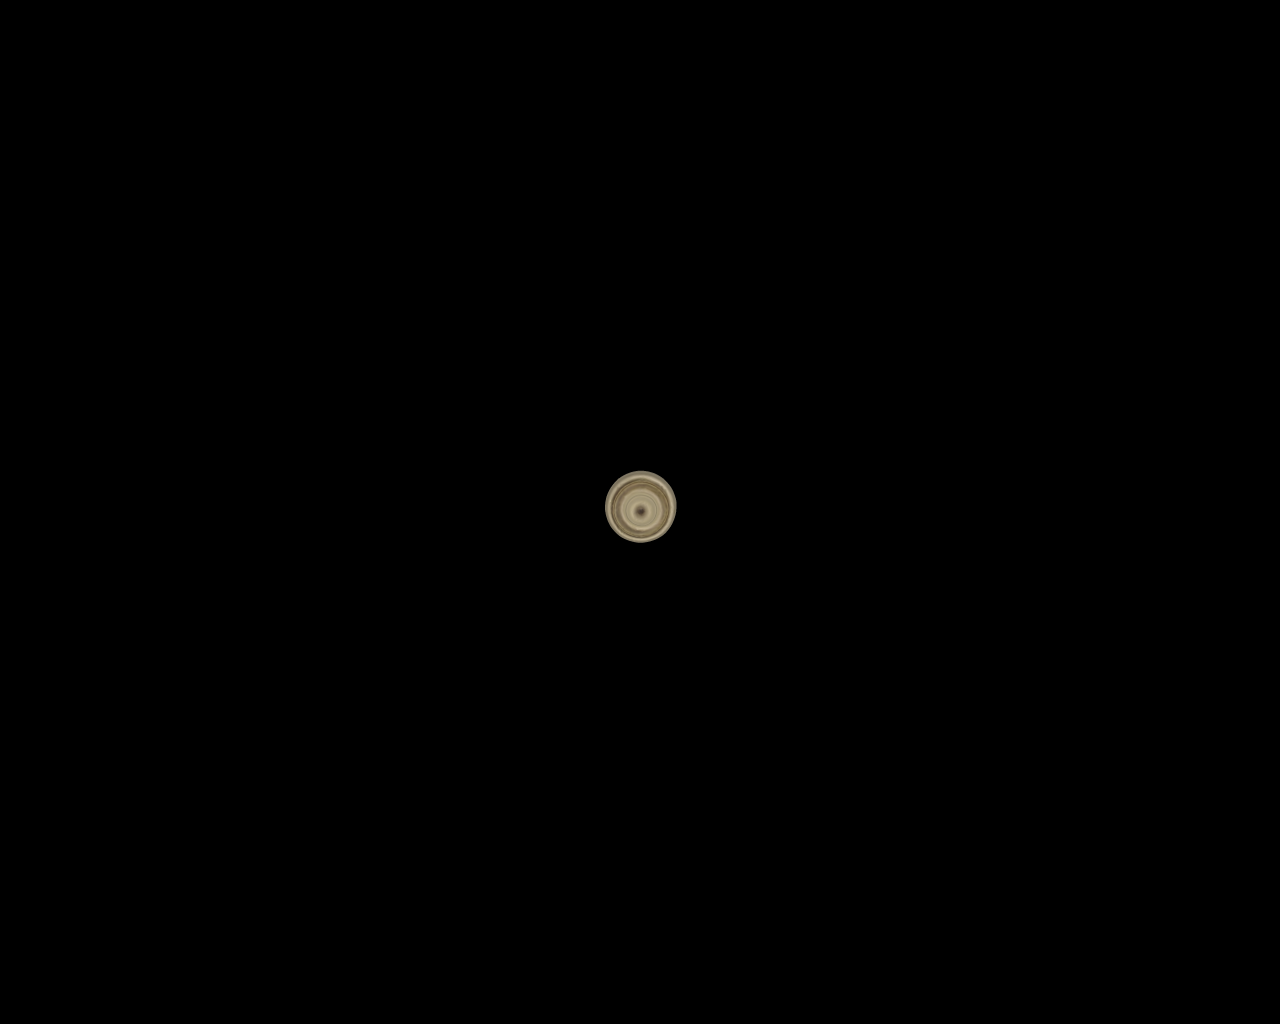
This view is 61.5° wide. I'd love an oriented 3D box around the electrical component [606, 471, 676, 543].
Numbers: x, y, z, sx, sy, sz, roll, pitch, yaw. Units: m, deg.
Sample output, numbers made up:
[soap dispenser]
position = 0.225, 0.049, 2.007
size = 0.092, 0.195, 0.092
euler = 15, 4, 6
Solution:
[electrical component]
position = 0.001, -0.003, 0.650
size = 0.043, 0.043, 0.062
euler = 0, 4, 0
